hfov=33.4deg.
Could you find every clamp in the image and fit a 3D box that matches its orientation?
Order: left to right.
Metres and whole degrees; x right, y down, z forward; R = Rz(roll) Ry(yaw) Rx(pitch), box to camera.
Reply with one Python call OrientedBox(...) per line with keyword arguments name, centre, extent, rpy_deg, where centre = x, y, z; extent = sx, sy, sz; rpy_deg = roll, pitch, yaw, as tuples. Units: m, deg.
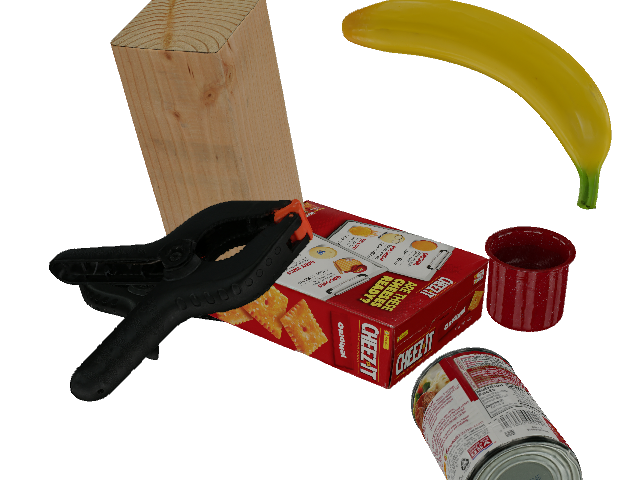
OrientedBox(name="clamp", centre=(-0.198, 0.069, 1.169), extent=(0.210, 0.036, 0.164), rpy_deg=(19, 21, 25))
OrientedBox(name="clamp", centre=(-0.085, 0.029, 0.644), extent=(0.171, 0.120, 0.039), rpy_deg=(-20, -39, 8))

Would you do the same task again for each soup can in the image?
OrientedBox(name="soup can", centre=(0.097, 0.113, 0.603), extent=(0.068, 0.068, 0.102), rpy_deg=(0, 22, -12))

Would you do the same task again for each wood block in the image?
OrientedBox(name="wood block", centre=(-0.082, -0.083, 0.841), extent=(0.090, 0.206, 0.090), rpy_deg=(8, 43, 22))

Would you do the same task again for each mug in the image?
OrientedBox(name="mug", centre=(0.216, 0.037, 1.135), extent=(0.093, 0.081, 0.117), rpy_deg=(-6, 30, -7))

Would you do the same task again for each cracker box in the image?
OrientedBox(name="cracker box", centre=(0.021, 0.044, 0.987), extent=(0.214, 0.072, 0.163), rpy_deg=(19, 31, 32))

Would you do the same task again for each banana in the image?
OrientedBox(name="banana", centre=(0.103, -0.103, 0.646), extent=(0.198, 0.069, 0.037), rpy_deg=(39, 0, 19))
